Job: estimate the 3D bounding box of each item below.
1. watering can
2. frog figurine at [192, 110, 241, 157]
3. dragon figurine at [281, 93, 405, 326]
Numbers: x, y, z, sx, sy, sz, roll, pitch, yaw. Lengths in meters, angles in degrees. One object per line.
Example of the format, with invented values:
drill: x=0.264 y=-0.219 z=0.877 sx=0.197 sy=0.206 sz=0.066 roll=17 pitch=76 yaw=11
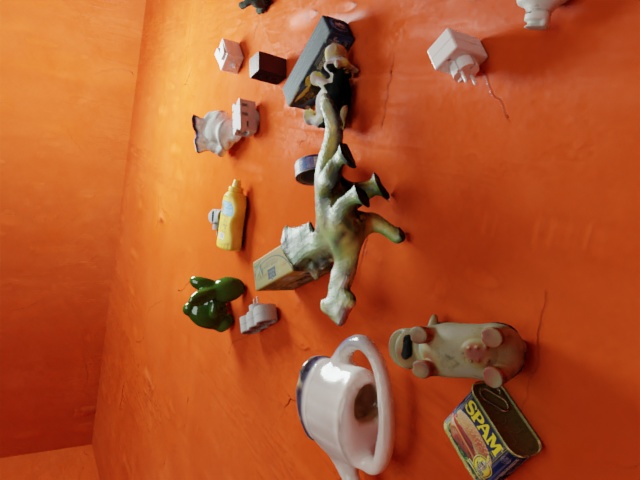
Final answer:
watering can: x=0.045 y=0.331 z=0.864 sx=0.223 sy=0.104 sz=0.349 roll=-5 pitch=82 yaw=59
frog figurine: x=-0.281 y=-0.314 z=1.501 sx=0.159 sy=0.121 sz=0.139 roll=-3 pitch=72 yaw=21
dragon figurine: x=0.003 y=-0.046 z=0.917 sx=0.239 sy=0.121 sz=0.419 roll=-39 pitch=53 yaw=30
